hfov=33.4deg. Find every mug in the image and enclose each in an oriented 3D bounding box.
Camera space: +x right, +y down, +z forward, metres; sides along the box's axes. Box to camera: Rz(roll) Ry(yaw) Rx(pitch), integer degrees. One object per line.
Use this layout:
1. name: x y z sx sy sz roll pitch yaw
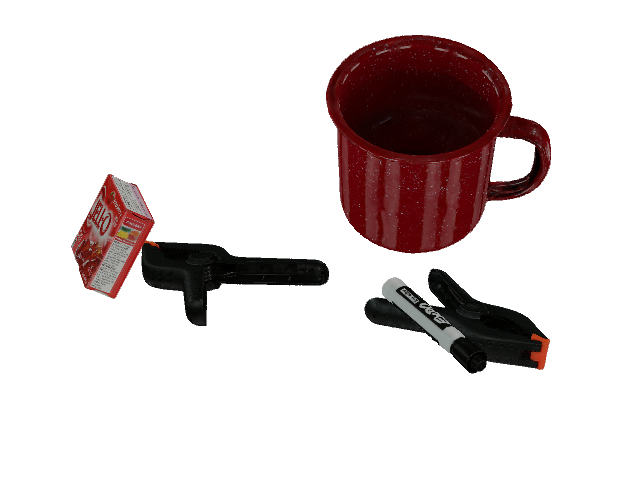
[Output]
1. mug: 0.062 -0.047 0.564 0.117 0.093 0.081 5 -39 6

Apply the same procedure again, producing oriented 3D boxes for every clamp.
1. clamp: -0.120 0.035 1.060 0.210 0.036 0.164 12 21 39
2. clamp: 0.141 0.072 1.007 0.172 0.039 0.120 20 34 25

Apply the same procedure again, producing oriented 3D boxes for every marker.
1. marker: 0.084 0.062 0.791 0.020 0.020 0.121 0 25 -31

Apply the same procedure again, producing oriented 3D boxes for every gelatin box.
1. gelatin box: -0.171 -0.005 0.871 0.030 0.073 0.089 24 13 -28
